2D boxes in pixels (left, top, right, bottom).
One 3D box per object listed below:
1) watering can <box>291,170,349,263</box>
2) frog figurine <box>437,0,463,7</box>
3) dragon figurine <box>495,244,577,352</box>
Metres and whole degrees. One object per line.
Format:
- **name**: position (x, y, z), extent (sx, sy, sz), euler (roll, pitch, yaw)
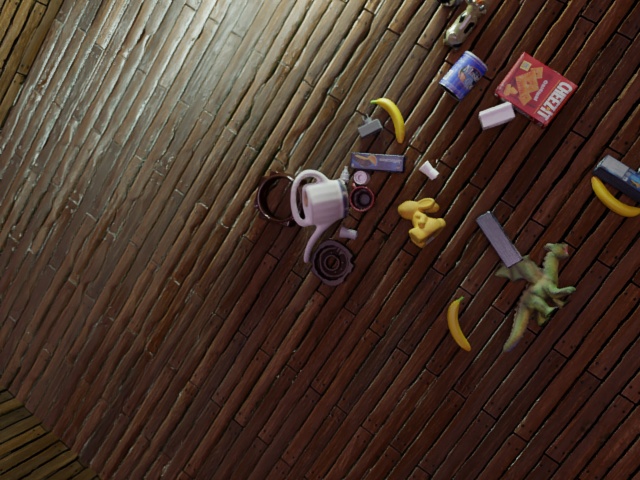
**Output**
- **watering can**: position (0.006, -0.098, 1.938), extent (0.225, 0.105, 0.344), euler (-11, 105, -15)
- **frog figurine**: position (0.475, -0.911, 1.824), extent (0.138, 0.120, 0.162), euler (20, 62, 23)
- **dragon figurine**: position (0.717, 0.172, 1.786), extent (0.407, 0.121, 0.246), euler (-44, 63, 11)
